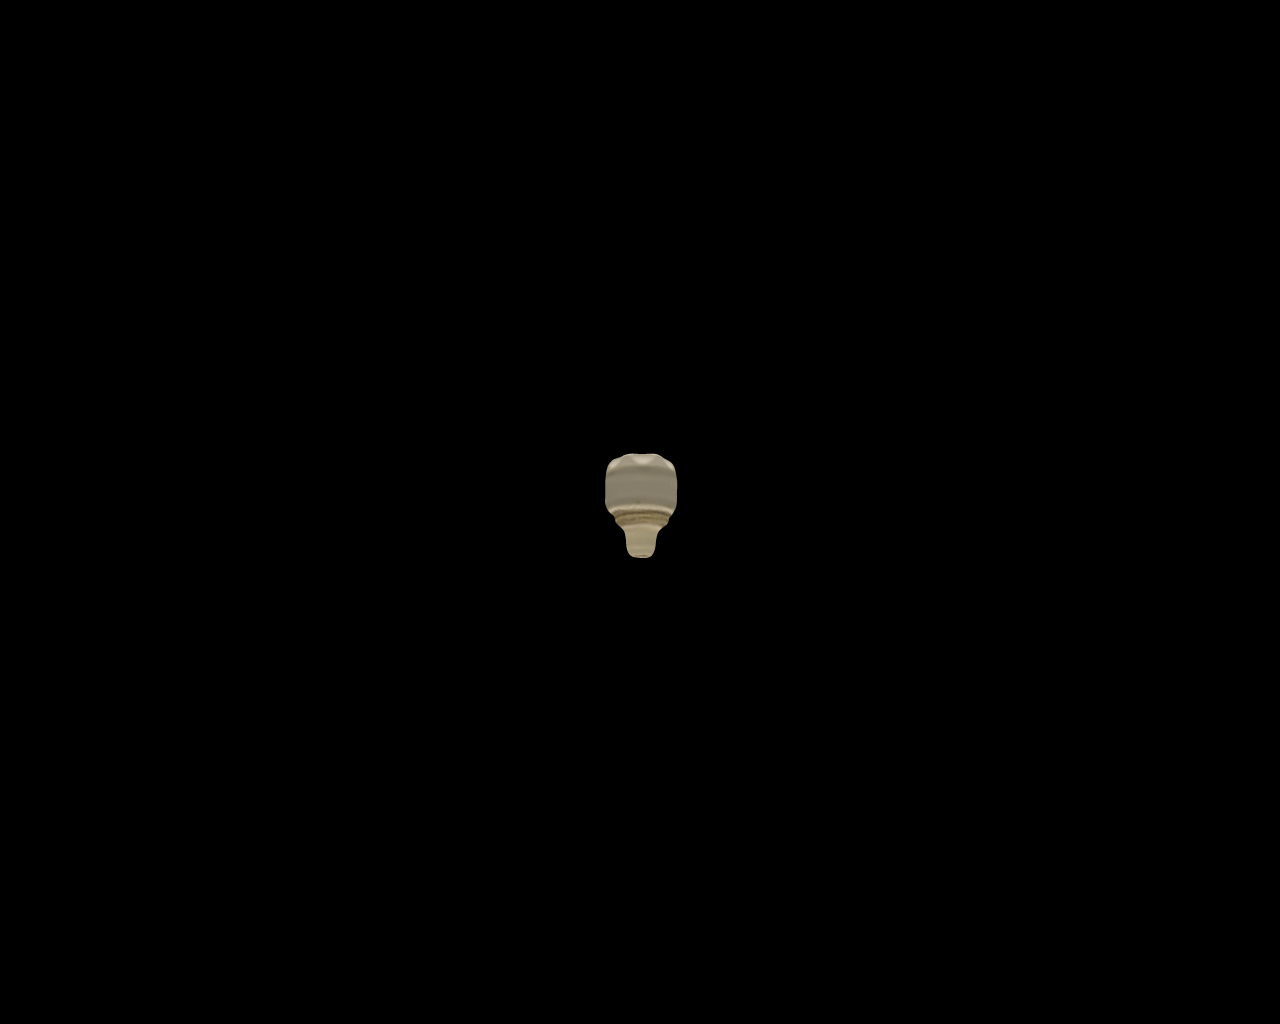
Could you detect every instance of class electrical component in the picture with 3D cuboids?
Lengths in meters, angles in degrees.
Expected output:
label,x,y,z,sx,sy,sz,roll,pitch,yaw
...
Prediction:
label,x,y,z,sx,sy,sz,roll,pitch,yaw
electrical component,0.001,-0.003,0.650,0.043,0.062,0.043,0,-12,0
